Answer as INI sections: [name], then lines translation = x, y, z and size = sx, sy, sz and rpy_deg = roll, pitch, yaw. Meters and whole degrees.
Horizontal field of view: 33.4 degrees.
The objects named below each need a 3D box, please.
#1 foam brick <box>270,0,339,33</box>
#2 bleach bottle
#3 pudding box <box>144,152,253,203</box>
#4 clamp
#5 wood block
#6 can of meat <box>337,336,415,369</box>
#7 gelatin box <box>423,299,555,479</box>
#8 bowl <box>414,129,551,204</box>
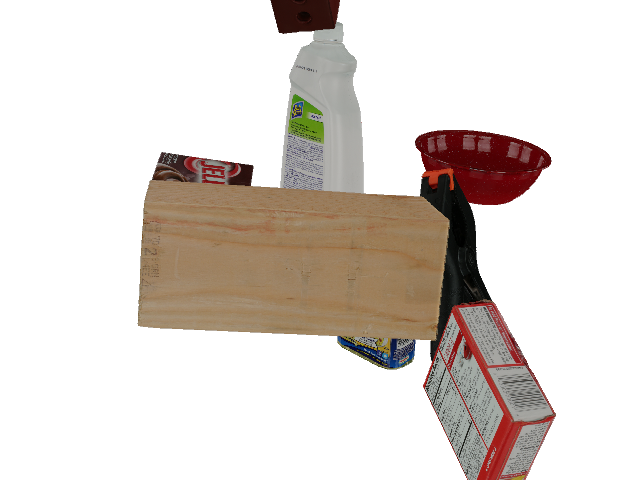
[foam brick]
translation = -0.016, -0.226, 0.926
size = 0.053, 0.051, 0.078
rpy_deg = -3, -40, 12
[bleach bottle]
translation = 0.007, -0.103, 1.133
size = 0.103, 0.251, 0.067
rpy_deg = 20, 24, 40
[pudding box]
translation = -0.111, -0.038, 0.983
size = 0.090, 0.039, 0.113
rpy_deg = 7, 31, -3
[clamp]
translation = 0.112, 0.027, 0.924
size = 0.039, 0.171, 0.120
rpy_deg = -12, 14, 27
[wood block]
translation = -0.023, 0.013, 0.762
size = 0.206, 0.090, 0.091
rpy_deg = 3, 12, -7
[can of meat]
translation = 0.067, 0.094, 1.252
size = 0.102, 0.084, 0.057
rpy_deg = 25, 36, 37
[gelatin box]
translation = 0.094, 0.090, 0.608
size = 0.030, 0.073, 0.089
rpy_deg = -4, 43, -18
[bowl]
translation = 0.189, -0.083, 1.269
size = 0.162, 0.055, 0.162
rpy_deg = 5, 22, -2
